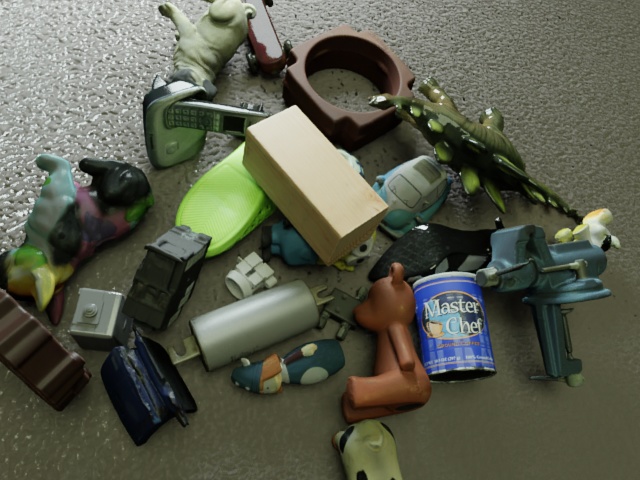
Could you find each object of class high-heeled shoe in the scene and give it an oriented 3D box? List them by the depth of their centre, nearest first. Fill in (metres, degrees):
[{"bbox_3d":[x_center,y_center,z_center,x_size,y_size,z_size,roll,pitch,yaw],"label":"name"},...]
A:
[{"bbox_3d":[0.209,0.036,0.873,0.249,0.145,0.086,-21,53,10],"label":"high-heeled shoe"}]

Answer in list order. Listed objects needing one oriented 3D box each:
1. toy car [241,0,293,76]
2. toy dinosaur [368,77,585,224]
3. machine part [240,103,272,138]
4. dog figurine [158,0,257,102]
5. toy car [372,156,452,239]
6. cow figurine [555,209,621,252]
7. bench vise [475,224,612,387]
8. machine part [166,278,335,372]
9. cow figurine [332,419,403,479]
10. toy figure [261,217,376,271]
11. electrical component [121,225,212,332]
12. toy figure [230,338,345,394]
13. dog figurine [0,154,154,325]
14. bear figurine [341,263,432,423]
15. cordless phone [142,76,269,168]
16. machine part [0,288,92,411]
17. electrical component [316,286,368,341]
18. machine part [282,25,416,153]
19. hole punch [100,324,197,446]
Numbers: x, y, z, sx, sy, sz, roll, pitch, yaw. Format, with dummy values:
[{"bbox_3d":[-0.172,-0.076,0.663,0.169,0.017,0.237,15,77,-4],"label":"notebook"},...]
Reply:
[{"bbox_3d":[-0.111,-0.389,0.999,0.089,0.053,0.202,-22,68,1],"label":"toy car"},{"bbox_3d":[0.278,-0.136,0.898,0.471,0.105,0.199,17,40,-27],"label":"toy dinosaur"},{"bbox_3d":[-0.081,-0.191,0.920,0.139,0.039,0.084,19,58,-1],"label":"machine part"},{"bbox_3d":[-0.178,-0.309,0.910,0.172,0.121,0.190,-19,72,13],"label":"dog figurine"},{"bbox_3d":[0.158,-0.083,0.882,0.162,0.103,0.109,-37,78,-22],"label":"toy car"},{"bbox_3d":[0.439,0.023,0.895,0.167,0.068,0.098,-37,91,-10],"label":"cow figurine"},{"bbox_3d":[0.332,0.095,0.777,0.223,0.129,0.240,-6,86,-33],"label":"bench vise"},{"bbox_3d":[-0.090,0.117,0.750,0.243,0.079,0.079,-20,71,-20],"label":"machine part"},{"bbox_3d":[0.077,0.320,0.660,0.085,0.127,0.195,-8,64,-12],"label":"cow figurine"},{"bbox_3d":[-0.001,-0.005,0.825,0.180,0.082,0.089,0,67,-9],"label":"toy figure"},{"bbox_3d":[-0.207,0.055,0.723,0.058,0.115,0.134,25,106,2],"label":"electrical component"},{"bbox_3d":[-0.044,0.175,0.735,0.154,0.058,0.064,-14,105,-17],"label":"toy figure"},{"bbox_3d":[-0.335,0.003,0.742,0.191,0.108,0.219,4,69,-13],"label":"dog figurine"},{"bbox_3d":[0.083,0.140,0.752,0.132,0.120,0.196,-8,63,-8],"label":"bear figurine"},{"bbox_3d":[-0.173,-0.169,0.829,0.184,0.146,0.089,9,54,-7],"label":"cordless phone"},{"bbox_3d":[-0.355,0.124,0.638,0.179,0.179,0.056,37,59,7],"label":"machine part"},{"bbox_3d":[0.035,0.103,0.813,0.063,0.021,0.094,29,63,4],"label":"electrical component"},{"bbox_3d":[0.049,-0.269,0.957,0.201,0.087,0.201,-33,74,-24],"label":"machine part"},{"bbox_3d":[-0.223,0.189,0.672,0.092,0.115,0.142,-28,73,-14],"label":"hole punch"}]
